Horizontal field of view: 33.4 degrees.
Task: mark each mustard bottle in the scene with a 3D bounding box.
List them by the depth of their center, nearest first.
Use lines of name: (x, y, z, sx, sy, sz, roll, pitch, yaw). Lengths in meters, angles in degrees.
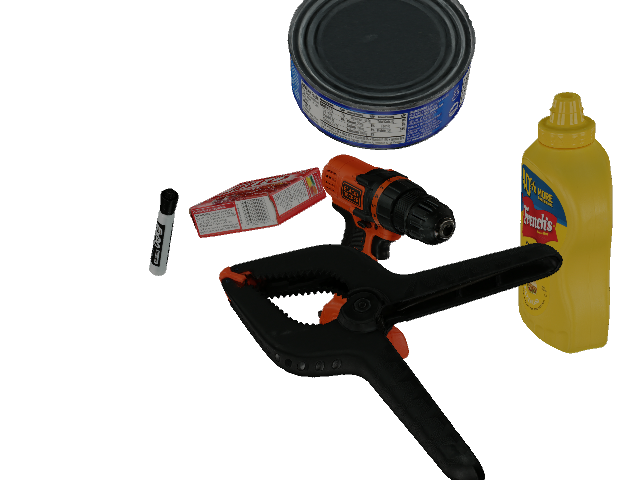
mustard bottle: (0.184, -0.018, 0.803, 0.058, 0.192, 0.096, -9, 27, -9)

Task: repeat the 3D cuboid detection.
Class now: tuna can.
tuna can: (0.028, -0.085, 0.500, 0.086, 0.086, 0.034, 0, -33, 1)

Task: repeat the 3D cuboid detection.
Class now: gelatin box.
gelatin box: (-0.052, -0.032, 0.878, 0.089, 0.030, 0.073, -8, 15, 37)

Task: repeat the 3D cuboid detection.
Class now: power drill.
power drill: (0.060, 0.023, 1.047, 0.057, 0.188, 0.185, -6, 23, -31)

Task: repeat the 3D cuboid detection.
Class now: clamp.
clamp: (0.038, 0.043, 0.662, 0.210, 0.164, 0.036, 19, -32, 26)

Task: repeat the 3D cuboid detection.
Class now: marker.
marker: (-0.168, -0.009, 1.148, 0.020, 0.020, 0.121, 0, -44, -18)
